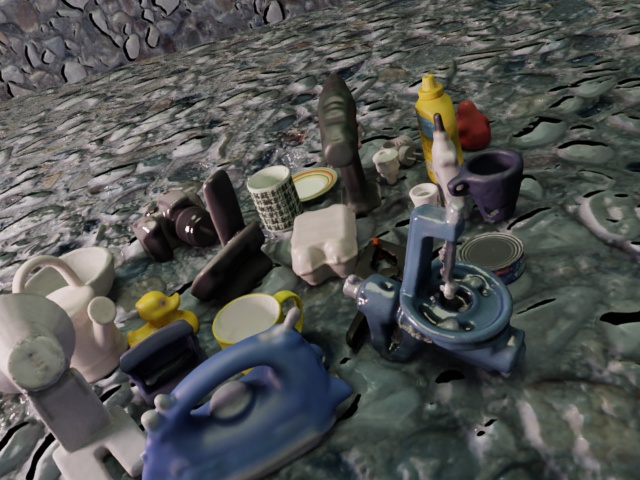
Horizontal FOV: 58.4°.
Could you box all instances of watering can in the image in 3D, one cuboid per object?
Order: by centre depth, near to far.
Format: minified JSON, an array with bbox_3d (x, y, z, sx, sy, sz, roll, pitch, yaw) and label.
[{"bbox_3d":[-0.360,0.107,0.828,0.172,0.194,0.101,-13,32,11],"label":"watering can"}]

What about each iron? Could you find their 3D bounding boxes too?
[{"bbox_3d":[-0.102,0.180,0.623,0.258,0.142,0.118,-29,33,-14],"label":"iron"}]

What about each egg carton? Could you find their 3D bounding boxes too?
[{"bbox_3d":[0.008,0.003,0.905,0.107,0.069,0.150,-14,32,9],"label":"egg carton"}]

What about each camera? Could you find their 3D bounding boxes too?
[{"bbox_3d":[-0.263,-0.031,1.076,0.143,0.101,0.136,-37,36,-27],"label":"camera"}]

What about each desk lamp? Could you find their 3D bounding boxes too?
[{"bbox_3d":[-0.310,0.174,0.678,0.118,0.214,0.202,-38,36,-27],"label":"desk lamp"}]

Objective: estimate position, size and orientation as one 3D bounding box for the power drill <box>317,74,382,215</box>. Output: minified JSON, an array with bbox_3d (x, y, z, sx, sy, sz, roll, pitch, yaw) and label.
[{"bbox_3d":[0.046,-0.161,1.003,0.075,0.209,0.229,-14,32,10],"label":"power drill"}]

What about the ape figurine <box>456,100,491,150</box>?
[{"bbox_3d":[0.283,-0.221,1.078,0.078,0.092,0.076,-18,32,3],"label":"ape figurine"}]

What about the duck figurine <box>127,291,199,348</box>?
[{"bbox_3d":[-0.242,0.118,0.850,0.105,0.086,0.077,-27,32,-12],"label":"duck figurine"}]

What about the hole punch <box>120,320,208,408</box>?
[{"bbox_3d":[-0.219,0.153,0.777,0.109,0.091,0.100,-32,34,-19],"label":"hole punch"}]

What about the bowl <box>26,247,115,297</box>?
[{"bbox_3d":[-0.430,0.087,1.011,0.167,0.075,0.167,-14,32,9],"label":"bowl"}]

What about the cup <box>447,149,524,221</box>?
[{"bbox_3d":[0.252,-0.072,0.863,0.118,0.095,0.091,-23,32,-6],"label":"cup"}]

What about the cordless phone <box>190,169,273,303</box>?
[{"bbox_3d":[-0.162,-0.005,0.900,0.093,0.185,0.148,3,38,32],"label":"cordless phone"}]

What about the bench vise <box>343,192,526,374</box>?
[{"bbox_3d":[0.108,0.054,0.627,0.207,0.220,0.121,-6,34,21],"label":"bench vise"}]

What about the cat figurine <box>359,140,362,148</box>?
[{"bbox_3d":[0.039,-0.219,1.184,0.067,0.118,0.128,-12,32,13],"label":"cat figurine"}]

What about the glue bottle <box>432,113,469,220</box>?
[{"bbox_3d":[0.196,-0.116,0.886,0.037,0.173,0.078,-17,32,5],"label":"glue bottle"}]
